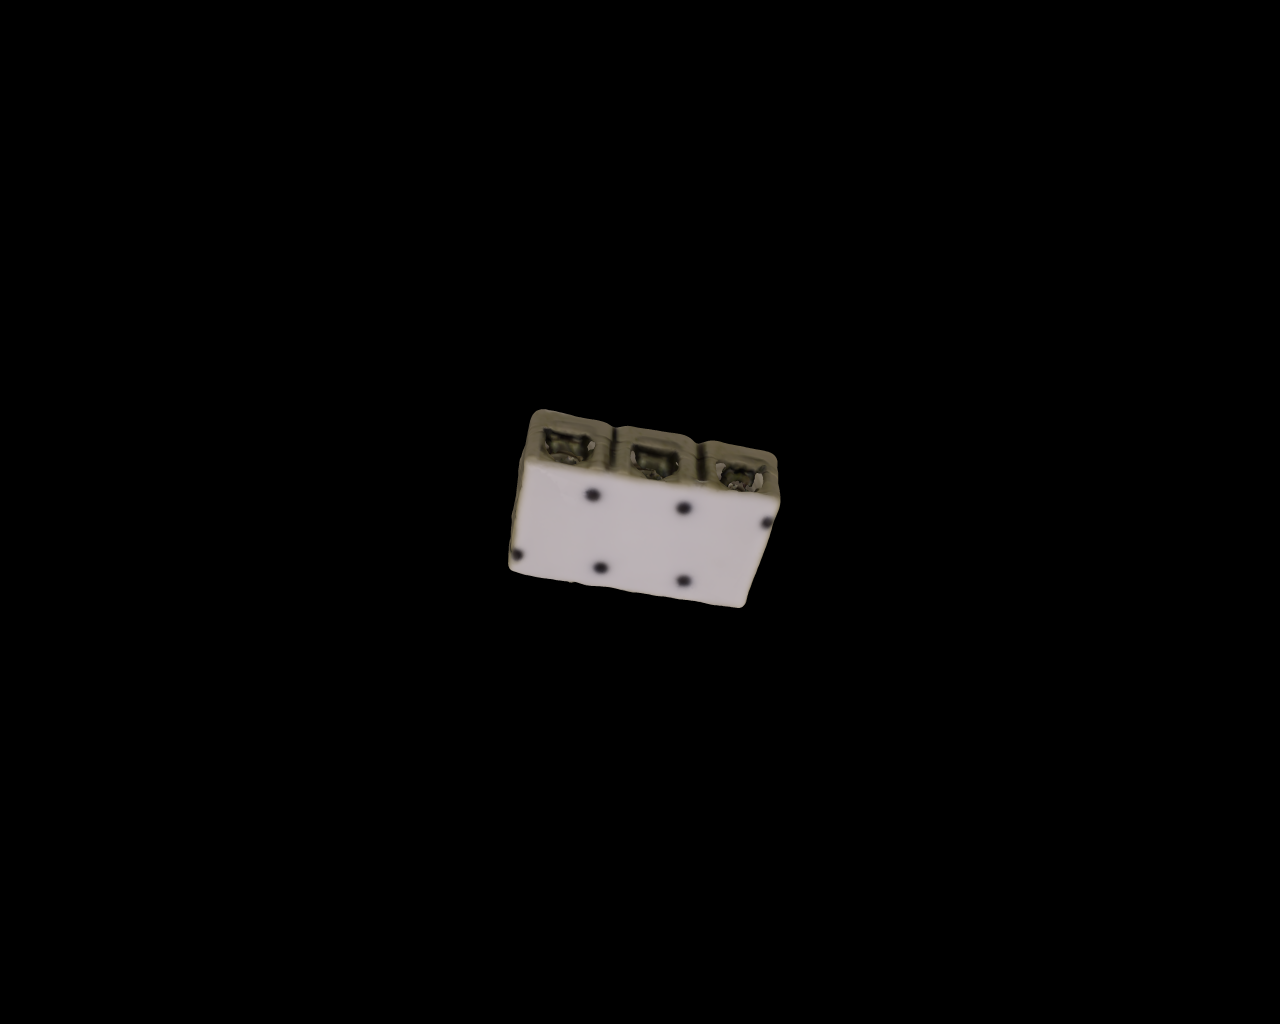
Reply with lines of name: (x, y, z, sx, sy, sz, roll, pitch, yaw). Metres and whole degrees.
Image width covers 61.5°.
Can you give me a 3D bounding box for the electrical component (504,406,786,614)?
electrical component: (0.001, -0.003, 0.650, 0.150, 0.089, 0.062, 10, 37, -8)
